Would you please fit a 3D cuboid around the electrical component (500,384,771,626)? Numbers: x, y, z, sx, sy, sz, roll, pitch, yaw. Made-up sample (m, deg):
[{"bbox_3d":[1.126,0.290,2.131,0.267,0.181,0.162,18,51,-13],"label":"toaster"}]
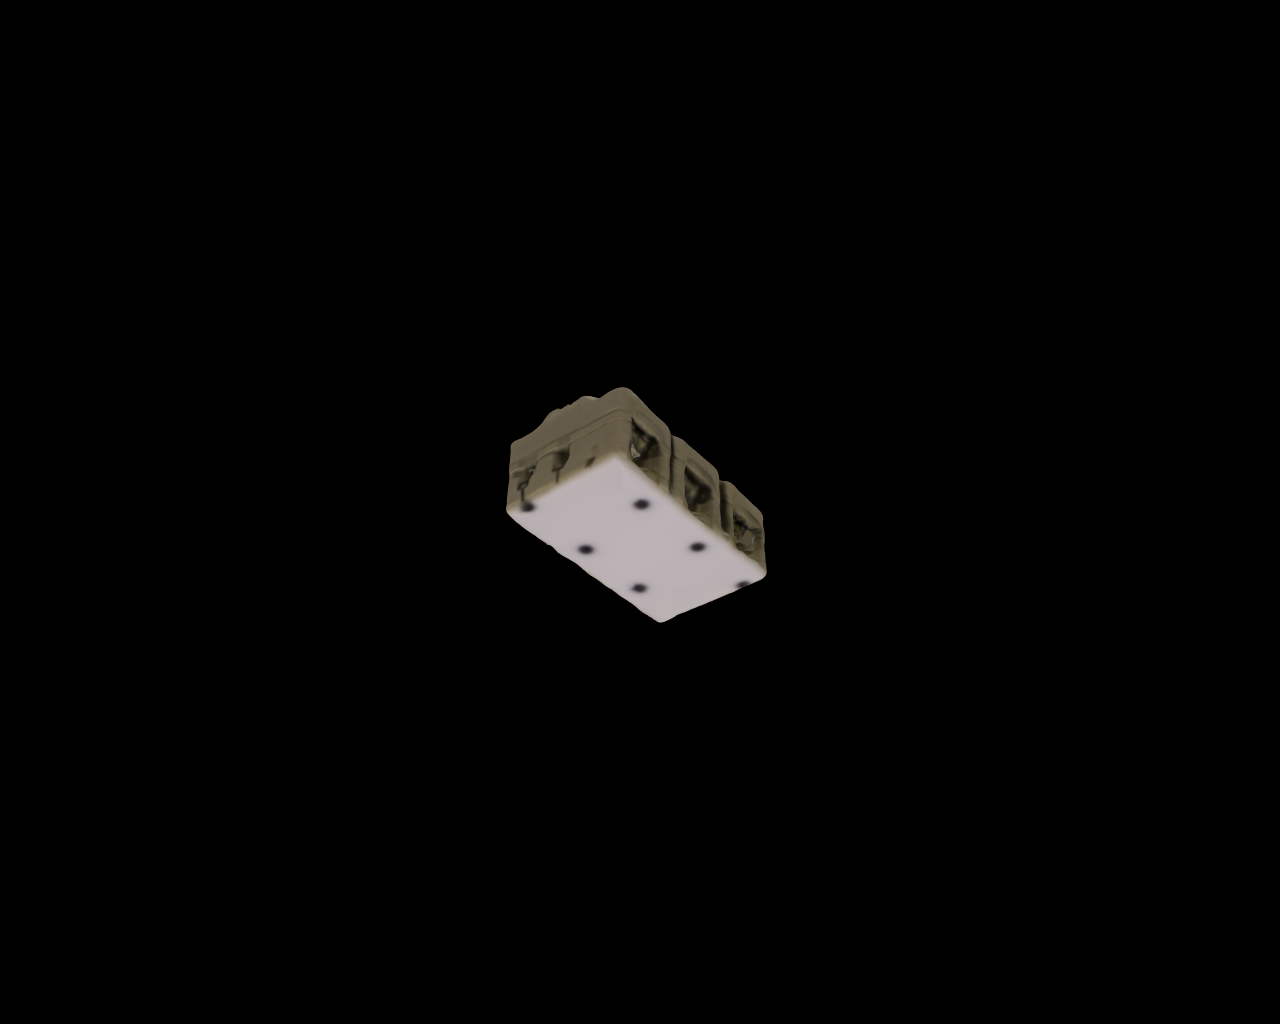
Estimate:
[{"bbox_3d":[0.001,-0.003,0.650,0.089,0.062,0.150,-25,-44,28],"label":"electrical component"}]
